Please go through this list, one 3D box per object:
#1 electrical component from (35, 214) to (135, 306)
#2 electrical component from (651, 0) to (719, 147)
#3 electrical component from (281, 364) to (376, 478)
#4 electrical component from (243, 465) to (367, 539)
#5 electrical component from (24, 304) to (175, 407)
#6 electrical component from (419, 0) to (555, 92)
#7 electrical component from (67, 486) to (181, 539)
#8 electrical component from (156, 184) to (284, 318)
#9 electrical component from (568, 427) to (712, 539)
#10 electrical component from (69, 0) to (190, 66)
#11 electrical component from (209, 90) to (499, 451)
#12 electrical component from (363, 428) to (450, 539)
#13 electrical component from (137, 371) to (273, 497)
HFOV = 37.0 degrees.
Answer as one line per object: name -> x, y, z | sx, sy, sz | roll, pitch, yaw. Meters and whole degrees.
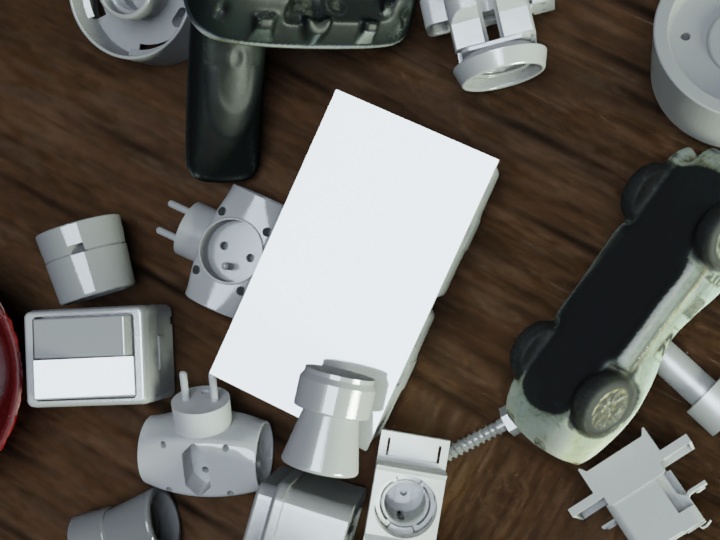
electrical component -> -0.176, -0.006, 0.697 | 0.055, 0.055, 0.047 | -17, 90, 10
electrical component -> 0.220, -0.121, 0.619 | 0.108, 0.060, 0.108 | -2, 71, 6
electrical component -> -0.017, 0.085, 0.607 | 0.045, 0.045, 0.055 | 13, 91, 10
electrical component -> -0.041, 0.182, 0.656 | 0.057, 0.078, 0.113 | 16, 92, 8
electrical component -> -0.174, 0.055, 0.691 | 0.096, 0.061, 0.061 | -3, 88, 10
electrical component -> 0.081, -0.143, 0.651 | 0.078, 0.058, 0.057 | -13, 84, 10
electrical component -> -0.155, 0.169, 0.697 | 0.065, 0.044, 0.044 | -17, 86, 14
electrical component -> -0.092, -0.019, 0.686 | 0.079, 0.044, 0.077 | 25, 93, 10
electrical component -> 0.167, 0.133, 0.629 | 0.081, 0.042, 0.063 | -35, 66, 9
electrical component -> -0.136, -0.183, 0.700 | 0.099, 0.064, 0.099 | 4, 101, 19
electrical component -> 0.000, 0.000, 0.661 | 0.105, 0.060, 0.186 | 25, 93, 10
electrical component -> 0.027, 0.137, 0.651 | 0.042, 0.064, 0.081 | 10, 90, 2
electrical component -> -0.099, 0.099, 0.678 | 0.077, 0.043, 0.079 | 1, 113, 10
